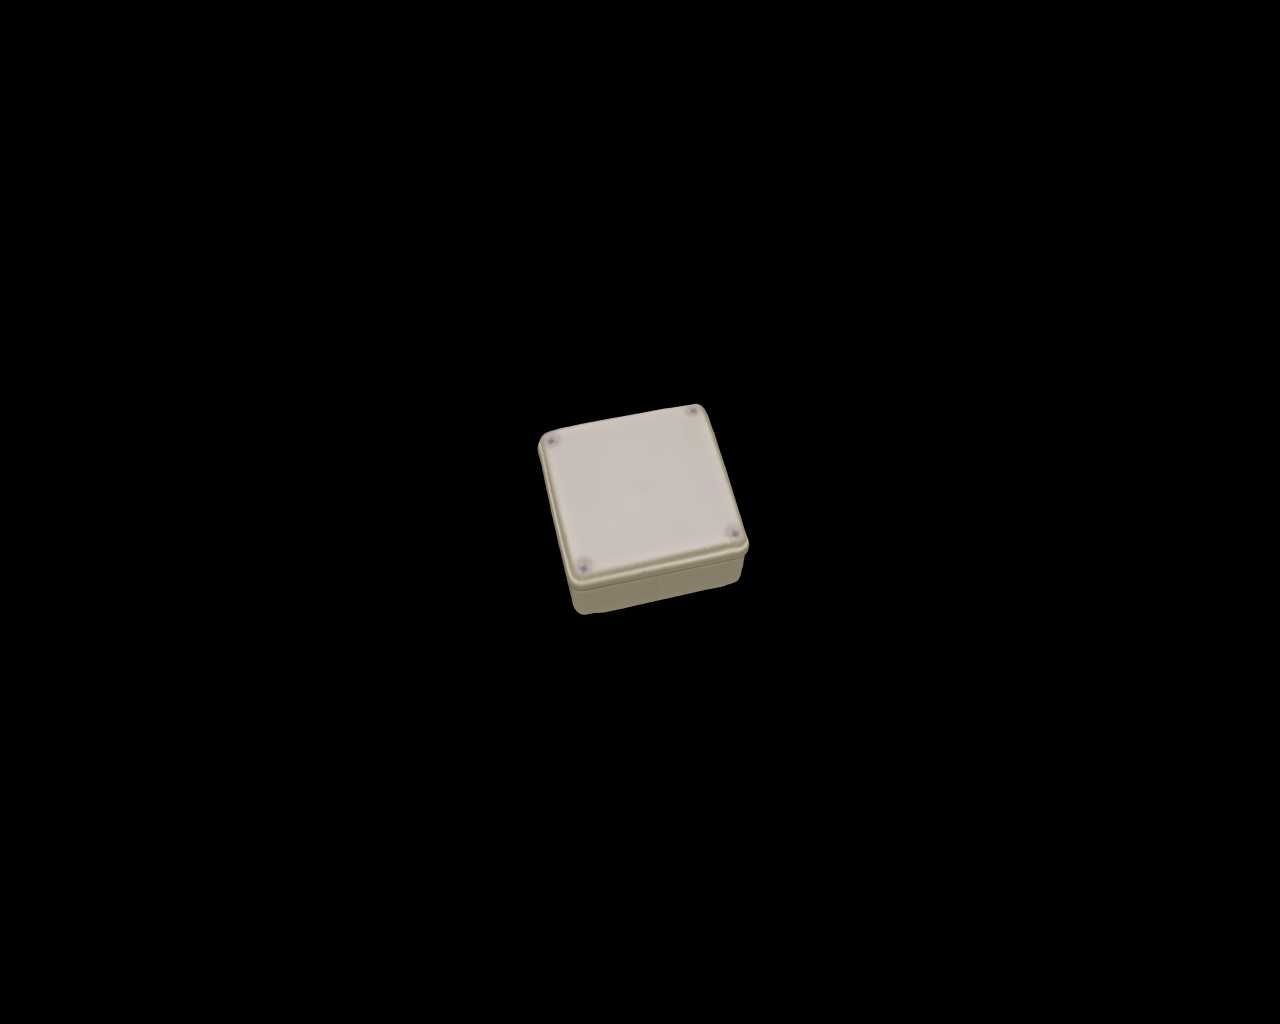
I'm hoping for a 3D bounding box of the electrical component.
[{"bbox_3d":[0.001,-0.003,0.650,0.109,0.109,0.056,-11,-30,-6],"label":"electrical component"}]
